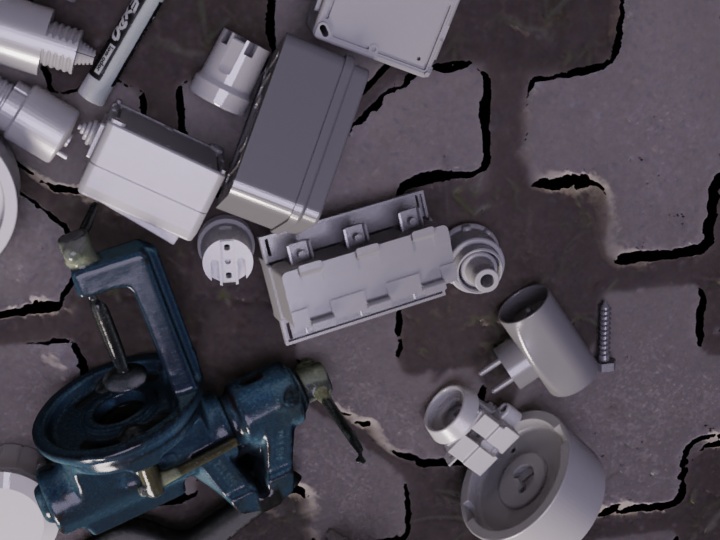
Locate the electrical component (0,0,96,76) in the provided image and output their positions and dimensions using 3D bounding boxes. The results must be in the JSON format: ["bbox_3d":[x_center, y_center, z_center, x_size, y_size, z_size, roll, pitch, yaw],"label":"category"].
[{"bbox_3d":[-0.207,-0.146,0.676,0.081,0.043,0.043,16,108,-15],"label":"electrical component"}]

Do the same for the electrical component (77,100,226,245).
[{"bbox_3d":[-0.144,-0.065,0.707,0.096,0.061,0.061,24,105,-17],"label":"electrical component"}]

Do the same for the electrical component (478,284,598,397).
[{"bbox_3d":[0.127,0.063,0.808,0.079,0.044,0.077,-35,112,5],"label":"electrical component"}]

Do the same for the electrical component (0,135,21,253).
[{"bbox_3d":[-0.272,-0.053,0.692,0.108,0.060,0.108,-3,111,-8],"label":"electrical component"}]

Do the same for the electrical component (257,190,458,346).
[{"bbox_3d":[0.000,0.000,0.739,0.121,0.063,0.078,-17,105,-14],"label":"electrical component"}]

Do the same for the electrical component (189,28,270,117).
[{"bbox_3d":[-0.084,-0.130,0.704,0.040,0.040,0.046,25,99,-17],"label":"electrical component"}]

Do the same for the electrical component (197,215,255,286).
[{"bbox_3d":[-0.092,-0.013,0.744,0.040,0.046,0.040,-3,111,-8],"label":"electrical component"}]

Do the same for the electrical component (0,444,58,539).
[{"bbox_3d":[-0.259,0.171,0.785,0.080,0.051,0.080,-3,111,-8],"label":"electrical component"}]

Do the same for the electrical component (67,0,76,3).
[{"bbox_3d":[-0.174,-0.200,0.660,0.043,0.043,0.081,39,101,-20],"label":"electrical component"}]

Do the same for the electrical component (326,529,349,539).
[{"bbox_3d":[0.008,0.258,0.836,0.100,0.100,0.048,35,89,-19],"label":"electrical component"}]

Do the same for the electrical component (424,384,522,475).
[{"bbox_3d":[0.083,0.119,0.823,0.055,0.048,0.066,38,101,-27],"label":"electrical component"}]

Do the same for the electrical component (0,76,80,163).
[{"bbox_3d":[-0.219,-0.102,0.693,0.078,0.040,0.040,32,103,-18],"label":"electrical component"}]

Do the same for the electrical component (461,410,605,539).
[{"bbox_3d":[0.137,0.169,0.820,0.060,0.108,0.108,36,101,-26],"label":"electrical component"}]

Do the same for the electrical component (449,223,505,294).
[{"bbox_3d":[0.083,-0.003,0.767,0.048,0.062,0.048,-3,111,-8],"label":"electrical component"}]

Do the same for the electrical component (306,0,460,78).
[{"bbox_3d":[0.007,-0.172,0.690,0.096,0.061,0.061,17,107,-15],"label":"electrical component"}]

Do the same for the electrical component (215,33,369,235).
[{"bbox_3d":[-0.044,-0.084,0.689,0.057,0.078,0.113,21,81,-13],"label":"electrical component"}]
